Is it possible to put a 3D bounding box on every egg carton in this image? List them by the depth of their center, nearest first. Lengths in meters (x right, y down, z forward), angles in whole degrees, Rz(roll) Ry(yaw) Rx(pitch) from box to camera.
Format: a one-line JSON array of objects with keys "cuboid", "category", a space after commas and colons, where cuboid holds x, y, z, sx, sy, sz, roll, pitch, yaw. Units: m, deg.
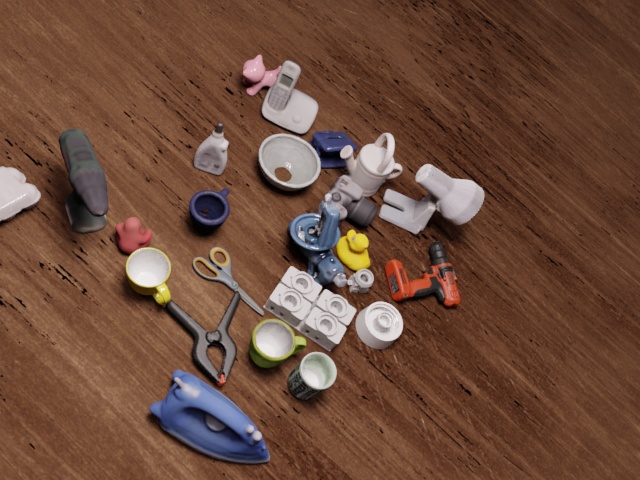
[{"cuboid": [-0.670, -0.085, 1.188, 0.107, 0.069, 0.150, 44, 55, 5], "category": "egg carton"}]

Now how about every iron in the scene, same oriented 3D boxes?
[{"cuboid": [-0.189, 0.345, 1.100, 0.258, 0.141, 0.119, 32, 55, -3], "category": "iron"}]

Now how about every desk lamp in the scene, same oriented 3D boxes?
[{"cuboid": [0.294, -0.104, 1.511, 0.203, 0.213, 0.118, 22, 56, -9], "category": "desk lamp"}]

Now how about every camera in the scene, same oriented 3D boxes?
[{"cuboid": [0.076, -0.086, 1.479, 0.137, 0.100, 0.143, 33, 55, -2], "category": "camera"}]

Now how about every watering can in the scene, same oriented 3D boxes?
[{"cuboid": [0.139, -0.205, 1.516, 0.173, 0.194, 0.101, -11, 67, -27], "category": "watering can"}]

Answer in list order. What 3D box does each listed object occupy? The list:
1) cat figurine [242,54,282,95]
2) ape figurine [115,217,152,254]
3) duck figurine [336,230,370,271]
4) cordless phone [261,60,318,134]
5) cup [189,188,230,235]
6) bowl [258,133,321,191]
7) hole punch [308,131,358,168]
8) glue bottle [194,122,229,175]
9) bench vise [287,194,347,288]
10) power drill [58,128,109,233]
[{"cuboid": [-0.164, -0.459, 1.581, 0.128, 0.117, 0.067, -10, 66, -27], "category": "cat figurine"}, {"cuboid": [-0.407, -0.017, 1.245, 0.078, 0.092, 0.076, 30, 55, -4], "category": "ape figurine"}, {"cuboid": [0.094, 0.022, 1.435, 0.078, 0.086, 0.104, -27, 75, -32], "category": "duck figurine"}, {"cuboid": [-0.067, -0.386, 1.539, 0.148, 0.185, 0.094, 22, 56, -9], "category": "cordless phone"}, {"cuboid": [-0.256, -0.064, 1.333, 0.091, 0.095, 0.118, 36, 55, 0], "category": "cup"}, {"cuboid": [-0.086, -0.189, 1.486, 0.168, 0.074, 0.167, 10, 59, -17], "category": "bowl"}, {"cuboid": [0.034, -0.260, 1.567, 0.109, 0.091, 0.101, -7, 65, -26], "category": "hole punch"}, {"cuboid": [-0.253, -0.224, 1.377, 0.078, 0.173, 0.037, 19, 56, -11], "category": "glue bottle"}, {"cuboid": [0.020, -0.001, 1.335, 0.207, 0.219, 0.122, 46, 56, 7], "category": "bench vise"}, {"cuboid": [-0.486, -0.105, 1.191, 0.076, 0.208, 0.229, -15, 69, -28], "category": "power drill"}]
